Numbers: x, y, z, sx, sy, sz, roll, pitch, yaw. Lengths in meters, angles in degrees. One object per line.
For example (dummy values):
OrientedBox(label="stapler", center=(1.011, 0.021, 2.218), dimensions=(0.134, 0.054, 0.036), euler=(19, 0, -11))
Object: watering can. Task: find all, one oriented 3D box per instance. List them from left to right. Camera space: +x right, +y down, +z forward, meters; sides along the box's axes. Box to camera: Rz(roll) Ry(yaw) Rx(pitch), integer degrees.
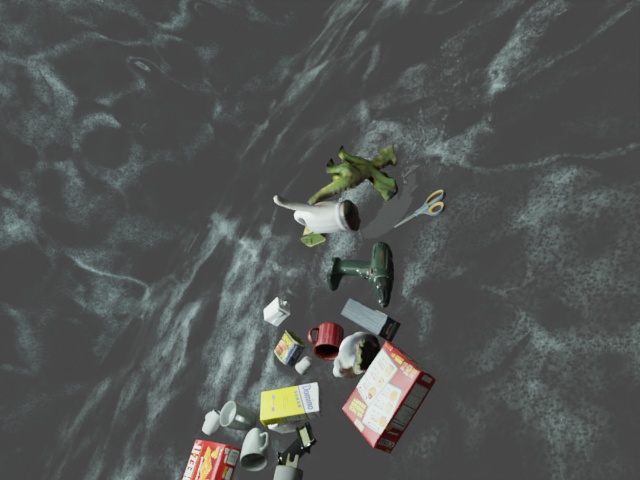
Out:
OrientedBox(label="watering can", center=(0.005, -0.090, 1.781), dimensions=(0.224, 0.344, 0.105), euler=(-5, 72, 26))

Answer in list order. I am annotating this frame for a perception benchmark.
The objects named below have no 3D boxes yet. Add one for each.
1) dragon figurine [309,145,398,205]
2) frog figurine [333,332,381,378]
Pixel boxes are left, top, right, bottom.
OrientedBox(label="dragon figurine", center=(0.150, -0.206, 1.764), dimensions=(0.119, 0.244, 0.419), euler=(93, -157, -48))
OrientedBox(label="frog figurine", center=(0.093, 0.320, 1.430), dimensions=(0.139, 0.122, 0.158), euler=(-34, 5, -33))
